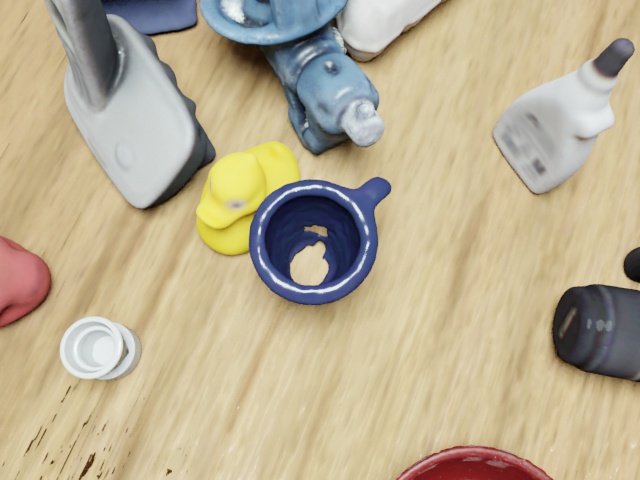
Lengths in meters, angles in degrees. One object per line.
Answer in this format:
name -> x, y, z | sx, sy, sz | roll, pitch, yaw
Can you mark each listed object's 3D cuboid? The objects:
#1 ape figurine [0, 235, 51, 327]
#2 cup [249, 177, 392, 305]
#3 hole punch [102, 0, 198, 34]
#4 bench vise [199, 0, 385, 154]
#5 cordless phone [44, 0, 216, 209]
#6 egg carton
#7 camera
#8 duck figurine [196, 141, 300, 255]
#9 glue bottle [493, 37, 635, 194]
ape figurine -> -0.254, 0.028, 0.430 | 0.076, 0.092, 0.078 | 6, 75, 0
cup -> 0.004, 0.002, 0.443 | 0.118, 0.095, 0.091 | -40, 80, -11
hole punch -> -0.170, -0.247, 0.505 | 0.108, 0.091, 0.101 | -9, 76, -4
bench vise -> -0.007, -0.178, 0.426 | 0.207, 0.220, 0.121 | 40, 78, 9
cordless phone -> -0.152, -0.117, 0.423 | 0.094, 0.185, 0.147 | -36, 79, -10
egg carton -> 0.060, -0.238, 0.521 | 0.150, 0.069, 0.107 | -42, 80, -11
camera -> 0.259, 0.057, 0.434 | 0.137, 0.101, 0.143 | 10, 75, 1
duck figurine -> -0.060, -0.043, 0.458 | 0.077, 0.086, 0.105 | 38, 77, 8
glue bottle -> 0.187, -0.097, 0.434 | 0.037, 0.173, 0.078 | -28, 78, -8
